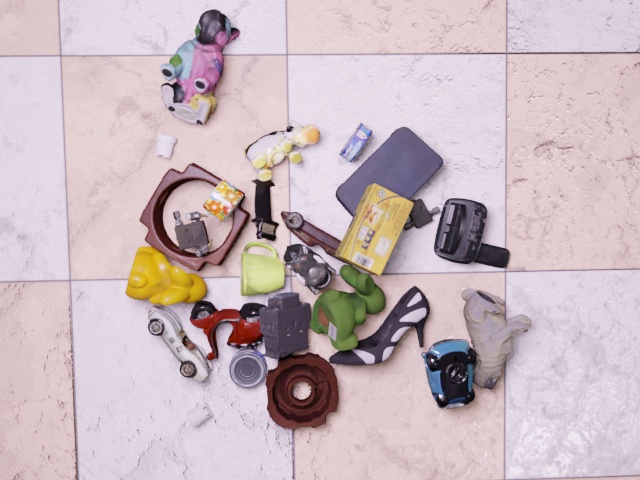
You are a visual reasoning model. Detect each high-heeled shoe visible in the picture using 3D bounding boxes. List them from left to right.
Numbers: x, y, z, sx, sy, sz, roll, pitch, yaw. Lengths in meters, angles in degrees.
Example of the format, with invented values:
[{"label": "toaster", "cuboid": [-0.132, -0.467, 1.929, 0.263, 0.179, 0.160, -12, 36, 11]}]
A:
[{"label": "high-heeled shoe", "cuboid": [0.132, 0.194, 1.212, 0.249, 0.086, 0.145, -11, 92, -7]}]

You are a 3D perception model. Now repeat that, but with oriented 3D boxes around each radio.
[{"label": "radio", "cuboid": [0.149, -0.134, 1.197, 0.131, 0.073, 0.229, 45, 89, -3]}]

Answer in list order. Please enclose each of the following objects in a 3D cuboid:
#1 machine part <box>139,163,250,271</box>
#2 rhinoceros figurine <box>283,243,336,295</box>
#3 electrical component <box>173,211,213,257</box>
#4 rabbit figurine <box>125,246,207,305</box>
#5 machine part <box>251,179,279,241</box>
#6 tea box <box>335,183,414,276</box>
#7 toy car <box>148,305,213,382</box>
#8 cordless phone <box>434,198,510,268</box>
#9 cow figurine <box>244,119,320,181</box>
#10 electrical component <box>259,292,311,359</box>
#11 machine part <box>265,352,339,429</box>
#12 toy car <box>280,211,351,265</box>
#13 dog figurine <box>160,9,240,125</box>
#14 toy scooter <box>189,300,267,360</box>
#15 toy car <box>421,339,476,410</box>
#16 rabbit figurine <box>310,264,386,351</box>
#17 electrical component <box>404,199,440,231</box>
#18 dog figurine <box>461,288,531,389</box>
[{"label": "machine part", "cuboid": [-0.270, -0.050, 1.179, 0.201, 0.087, 0.201, 30, 92, -5]}, {"label": "rhinoceros figurine", "cuboid": [-0.025, 0.054, 1.147, 0.073, 0.190, 0.112, -43, 113, -3]}, {"label": "electrical component", "cuboid": [-0.262, -0.014, 1.116, 0.078, 0.045, 0.102, -8, 94, -3]}, {"label": "rabbit figurine", "cuboid": [-0.325, 0.087, 1.166, 0.173, 0.162, 0.122, 20, 80, -21]}, {"label": "machine part", "cuboid": [-0.123, -0.068, 1.194, 0.039, 0.084, 0.138, -7, 84, 29]}, {"label": "tea box", "cuboid": [0.112, -0.021, 1.122, 0.098, 0.068, 0.169, 28, 84, -7]}, {"label": "toy car", "cuboid": [-0.314, 0.227, 1.198, 0.056, 0.073, 0.201, -35, 94, 3]}, {"label": "cordless phone", "cuboid": [0.361, -0.011, 1.218, 0.184, 0.089, 0.146, 13, 92, -14]}, {"label": "cow figurine", "cuboid": [-0.084, -0.210, 1.183, 0.167, 0.098, 0.068, -31, 137, -3]}, {"label": "electrical component", "cuboid": [-0.076, 0.183, 1.182, 0.058, 0.115, 0.134, 2, 97, 38]}, {"label": "machine part", "cuboid": [-0.042, 0.341, 1.225, 0.179, 0.056, 0.179, 0, 92, -3]}, {"label": "toy car", "cuboid": [-0.002, -0.004, 1.188, 0.202, 0.089, 0.053, 29, 88, -5]}, {"label": "dog figurine", "cuboid": [-0.249, -0.382, 1.158, 0.108, 0.191, 0.219, 19, 58, 0]}, {"label": "toy scooter", "cuboid": [-0.199, 0.206, 1.197, 0.184, 0.075, 0.135, 4, 102, -11]}, {"label": "toy car", "cuboid": [0.287, 0.291, 1.209, 0.109, 0.103, 0.161, -10, 99, -6]}, {"label": "rabbit figurine", "cuboid": [0.071, 0.134, 1.185, 0.170, 0.121, 0.158, -19, 117, -34]}, {"label": "electrical component", "cuboid": [0.225, -0.063, 1.227, 0.094, 0.021, 0.063, -28, 93, 0]}, {"label": "dog figurine", "cuboid": [0.362, 0.224, 1.220, 0.172, 0.121, 0.190, 40, 111, 29]}]
